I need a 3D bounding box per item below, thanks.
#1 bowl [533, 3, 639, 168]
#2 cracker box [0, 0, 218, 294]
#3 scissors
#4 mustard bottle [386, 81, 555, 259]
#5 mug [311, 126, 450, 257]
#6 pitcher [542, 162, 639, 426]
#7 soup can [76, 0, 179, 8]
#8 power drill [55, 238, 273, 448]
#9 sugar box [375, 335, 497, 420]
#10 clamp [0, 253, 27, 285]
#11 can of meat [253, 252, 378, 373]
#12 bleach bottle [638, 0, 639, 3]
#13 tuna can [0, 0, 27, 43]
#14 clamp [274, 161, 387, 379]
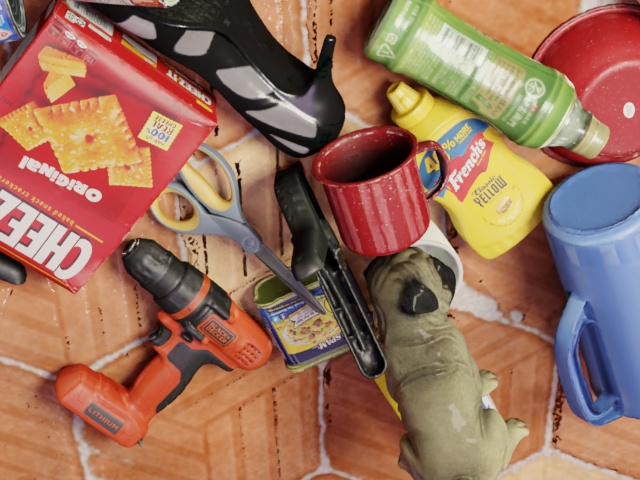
[{"bbox_3d":[0.268,-0.128,0.968,0.162,0.055,0.162,-4,120,-6],"label":"bowl"},{"bbox_3d":[-0.215,-0.079,0.917,0.164,0.072,0.214,34,110,-23],"label":"cracker box"},{"bbox_3d":[-0.084,0.004,0.985,0.096,0.016,0.201,-26,103,18],"label":"scissors"},{"bbox_3d":[0.127,-0.074,0.975,0.096,0.058,0.191,-43,115,7],"label":"mustard bottle"},{"bbox_3d":[0.059,-0.045,0.920,0.117,0.093,0.081,-25,123,-9],"label":"mug"},{"bbox_3d":[0.285,0.055,1.006,0.145,0.149,0.242,-14,128,21],"label":"pitcher"},{"bbox_3d":[-0.158,-0.212,0.801,0.102,0.068,0.068,7,119,10],"label":"soup can"},{"bbox_3d":[-0.167,0.104,1.034,0.188,0.057,0.184,-40,117,14],"label":"power drill"},{"bbox_3d":[0.109,0.139,1.099,0.093,0.048,0.176,-29,118,8],"label":"sugar box"},{"bbox_3d":[-0.365,0.011,0.966,0.120,0.039,0.171,-40,111,9],"label":"clamp"},{"bbox_3d":[-0.005,0.068,1.038,0.102,0.057,0.084,-24,117,5],"label":"can of meat"},{"bbox_3d":[0.320,-0.210,0.915,0.102,0.068,0.250,-47,119,-13],"label":"bleach bottle"},{"bbox_3d":[-0.258,-0.197,0.837,0.033,0.086,0.086,-12,120,-4],"label":"tuna can"},{"bbox_3d":[-0.006,0.001,0.911,0.036,0.210,0.164,-25,143,6],"label":"clamp"}]
